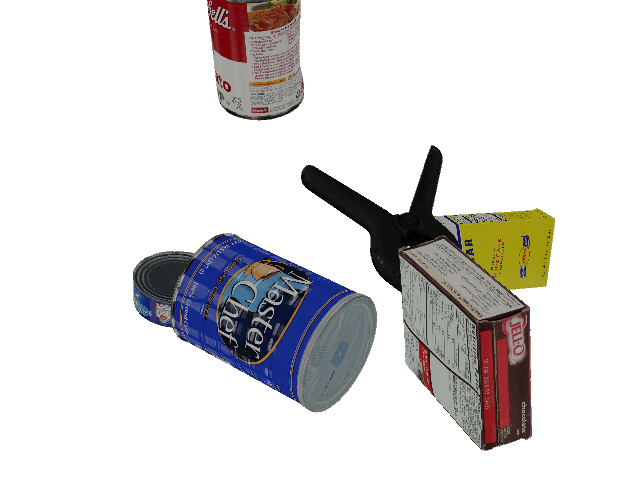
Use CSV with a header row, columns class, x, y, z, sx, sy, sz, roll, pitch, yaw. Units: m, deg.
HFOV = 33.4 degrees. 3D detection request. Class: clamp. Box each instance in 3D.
class,x,y,z,sx,sy,sz,roll,pitch,yaw
clamp,0.076,-0.013,1.107,0.164,0.210,0.036,-5,-36,-15

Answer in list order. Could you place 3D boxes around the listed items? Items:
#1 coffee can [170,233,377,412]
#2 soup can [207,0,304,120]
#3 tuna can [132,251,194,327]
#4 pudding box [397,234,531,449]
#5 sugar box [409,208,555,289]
class,x,y,z,sx,sy,sz,roll,pitch,yaw
coffee can,-0.039,0.066,0.887,0.140,0.103,0.102,24,12,28
soup can,-0.046,-0.148,0.778,0.068,0.102,0.068,-1,42,1
tuna can,-0.143,0.048,1.059,0.086,0.034,0.086,5,34,-3
pudding box,0.087,0.060,0.654,0.039,0.090,0.114,-14,27,-18
sugar box,0.194,0.015,1.290,0.176,0.093,0.048,-6,21,-22
